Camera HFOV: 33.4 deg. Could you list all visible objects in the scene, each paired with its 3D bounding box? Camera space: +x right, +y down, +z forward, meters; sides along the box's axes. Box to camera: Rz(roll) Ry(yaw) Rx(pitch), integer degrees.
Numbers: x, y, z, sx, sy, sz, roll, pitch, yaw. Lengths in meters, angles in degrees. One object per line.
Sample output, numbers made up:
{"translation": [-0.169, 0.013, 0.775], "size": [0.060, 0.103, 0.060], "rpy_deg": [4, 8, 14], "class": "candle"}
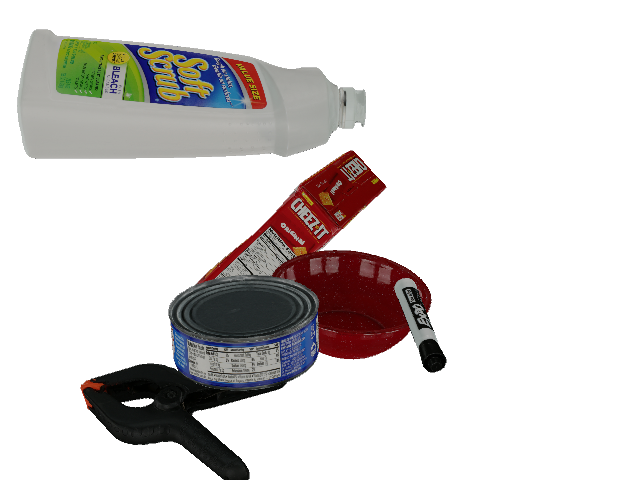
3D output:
{"translation": [-0.092, -0.107, 0.803], "size": [0.250, 0.102, 0.068], "rpy_deg": [0, -42, -4], "class": "bleach bottle"}
{"translation": [-0.112, 0.134, 0.891], "size": [0.172, 0.039, 0.120], "rpy_deg": [14, 37, 20], "class": "clamp"}
{"translation": [0.081, 0.068, 0.870], "size": [0.020, 0.020, 0.121], "rpy_deg": [0, 28, -8], "class": "marker"}
{"translation": [-0.043, 0.052, 0.612], "size": [0.086, 0.034, 0.086], "rpy_deg": [-2, 22, 1], "class": "tuna can"}
{"translation": [-0.040, -0.001, 1.255], "size": [0.214, 0.072, 0.164], "rpy_deg": [-43, 0, 29], "class": "cracker box"}
{"translation": [0.028, 0.071, 1.068], "size": [0.162, 0.055, 0.162], "rpy_deg": [4, 28, -2], "class": "bowl"}
